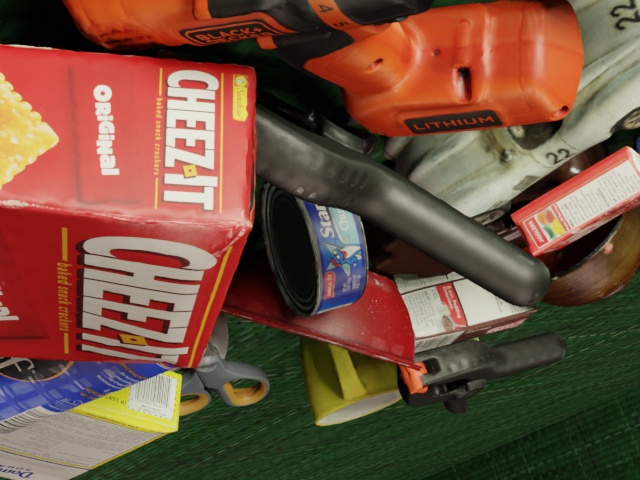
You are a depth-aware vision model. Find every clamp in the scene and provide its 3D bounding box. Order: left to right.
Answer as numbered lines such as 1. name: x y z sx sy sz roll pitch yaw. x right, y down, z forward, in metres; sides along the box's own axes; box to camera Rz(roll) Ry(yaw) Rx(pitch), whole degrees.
1. clamp: 0.008 -0.032 0.492 0.209 0.165 0.036 18 106 -50
2. clamp: 0.109 0.111 0.849 0.171 0.039 0.120 4 140 -44

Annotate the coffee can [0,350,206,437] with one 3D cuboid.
1. coffee can: -0.146 0.043 0.579 0.140 0.103 0.102 -22 162 9

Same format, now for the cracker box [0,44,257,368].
1. cracker box: -0.141 -0.006 0.406 0.213 0.072 0.164 4 156 -11

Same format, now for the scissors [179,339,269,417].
1. scissors: -0.095 0.091 0.750 0.096 0.016 0.201 -20 154 10

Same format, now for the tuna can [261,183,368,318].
1. tuna can: -0.004 0.001 0.630 0.033 0.086 0.086 -14 161 -20

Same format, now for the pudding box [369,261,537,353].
1. pudding box: 0.098 0.031 0.818 0.113 0.090 0.039 -11 159 -23

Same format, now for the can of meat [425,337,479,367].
1. can of meat: 0.102 0.079 0.945 0.057 0.102 0.084 -19 160 -3

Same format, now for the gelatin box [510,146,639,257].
1. gelatin box: 0.154 -0.021 0.608 0.073 0.030 0.089 -31 171 19

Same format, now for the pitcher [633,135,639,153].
1. pitcher: 0.351 -0.071 0.736 0.243 0.145 0.149 -24 134 26

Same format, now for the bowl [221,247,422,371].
1. bowl: 0.000 0.042 0.735 0.162 0.055 0.162 16 175 1

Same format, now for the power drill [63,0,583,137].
1. power drill: 0.031 -0.084 0.385 0.185 0.057 0.187 1 174 32

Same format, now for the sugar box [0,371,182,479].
1. sugar box: -0.178 0.120 0.715 0.093 0.048 0.177 23 147 -33
